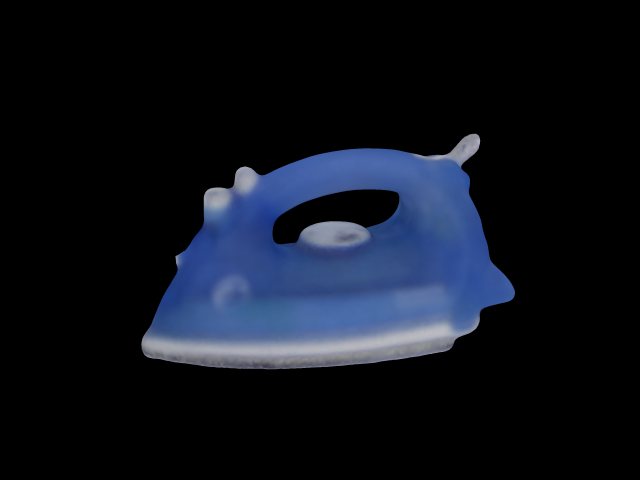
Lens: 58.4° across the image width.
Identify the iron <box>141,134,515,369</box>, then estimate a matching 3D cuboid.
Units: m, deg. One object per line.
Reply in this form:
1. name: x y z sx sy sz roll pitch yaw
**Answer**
1. iron: 0.004 0.001 0.400 0.259 0.141 0.118 -6 19 -16
